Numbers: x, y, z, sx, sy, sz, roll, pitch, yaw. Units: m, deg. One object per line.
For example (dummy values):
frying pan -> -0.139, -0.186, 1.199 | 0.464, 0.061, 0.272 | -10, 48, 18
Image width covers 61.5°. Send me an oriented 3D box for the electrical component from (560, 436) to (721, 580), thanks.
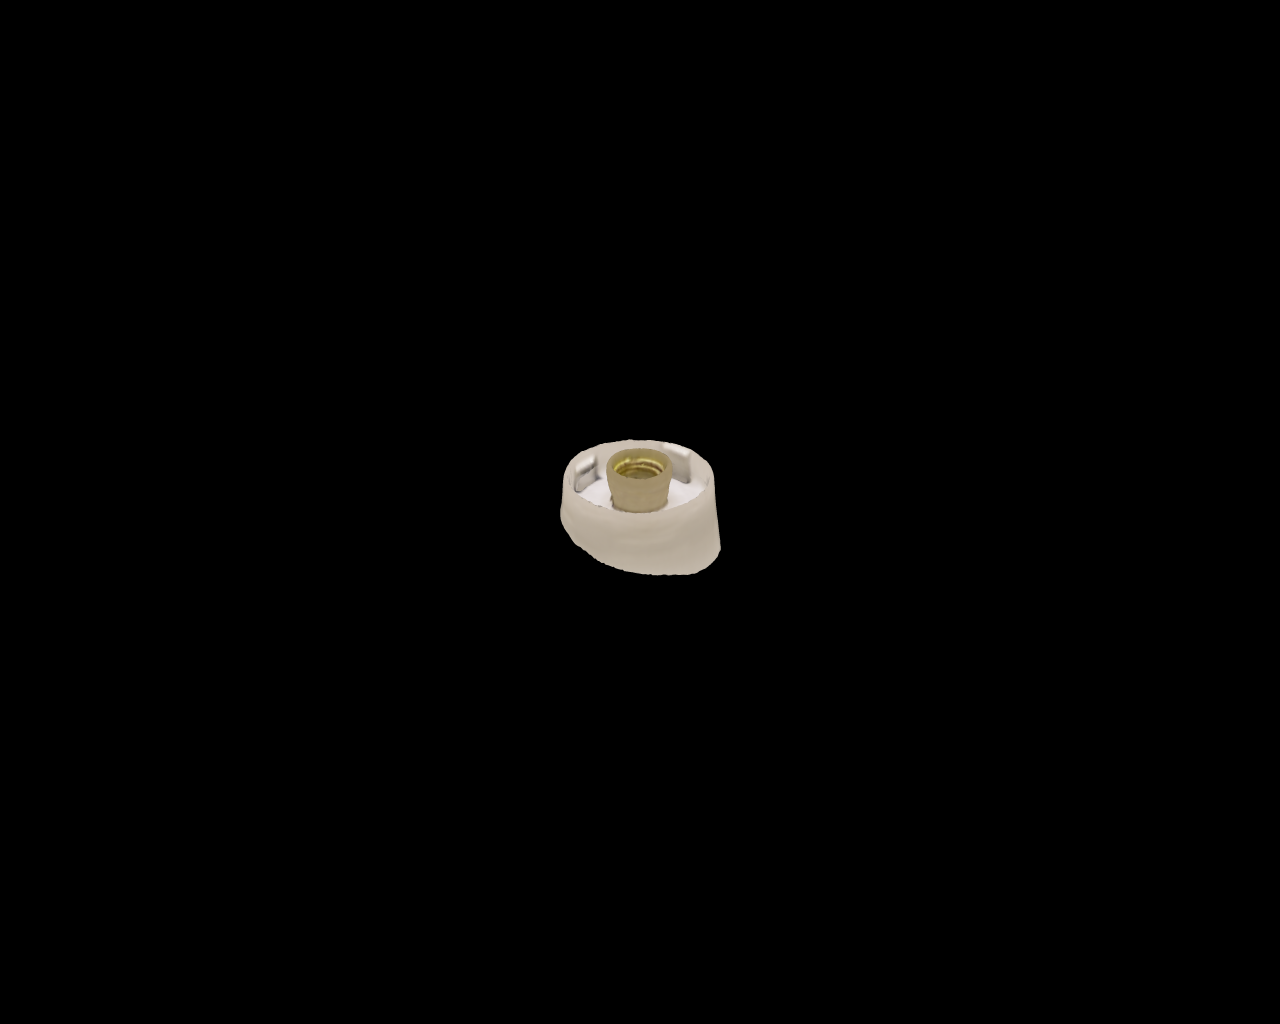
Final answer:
electrical component -> 0.001, -0.003, 0.650 | 0.099, 0.064, 0.099 | 0, 31, 0
